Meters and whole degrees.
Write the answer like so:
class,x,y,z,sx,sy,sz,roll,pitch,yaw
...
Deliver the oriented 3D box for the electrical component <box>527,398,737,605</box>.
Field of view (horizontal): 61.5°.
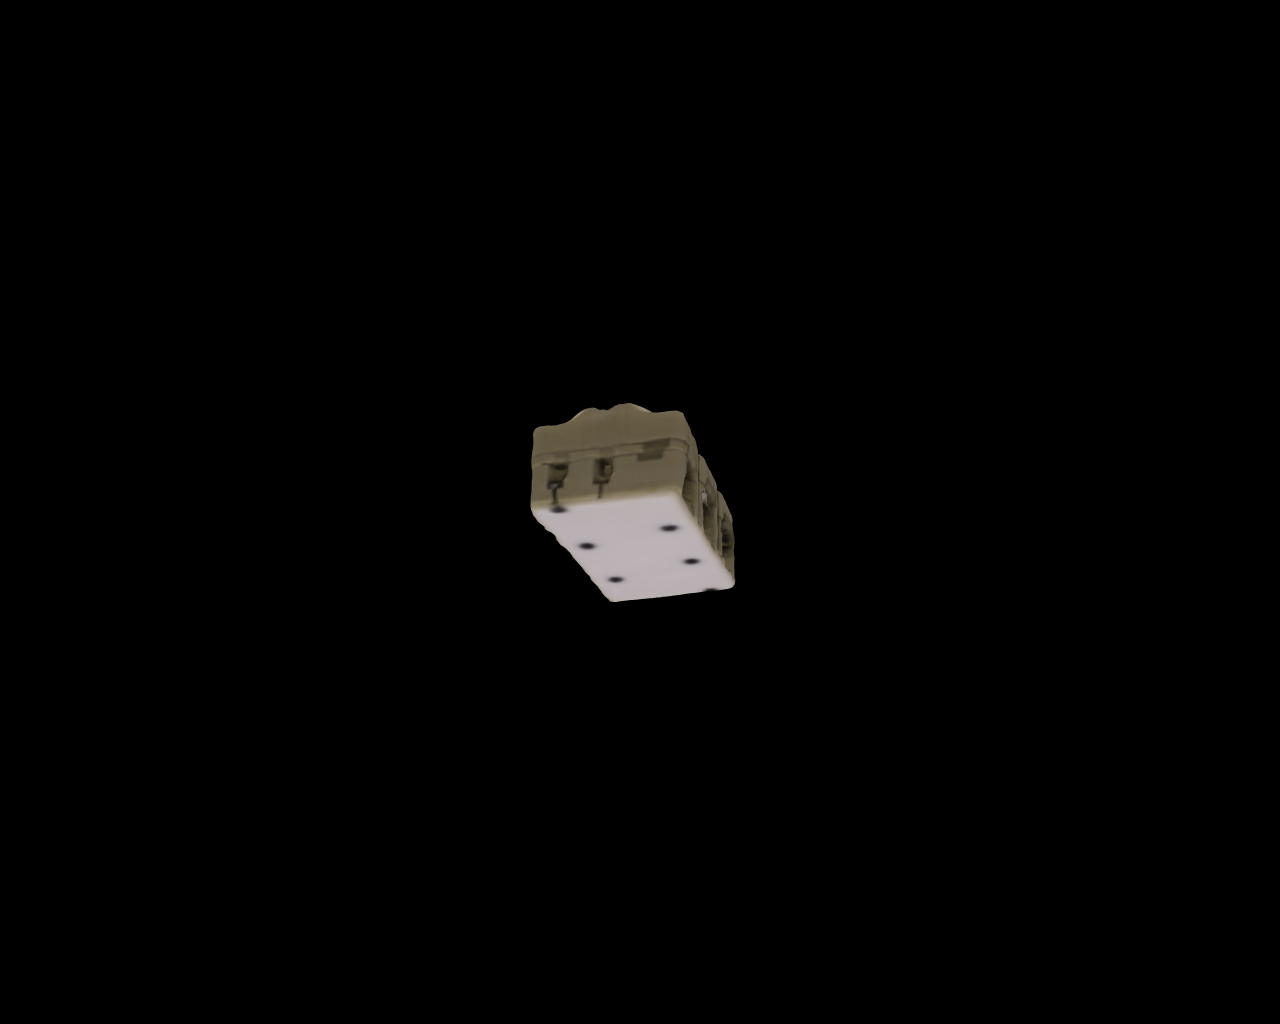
class,x,y,z,sx,sy,sz,roll,pitch,yaw
electrical component,0.001,-0.003,0.650,0.089,0.062,0.150,-7,-27,14
